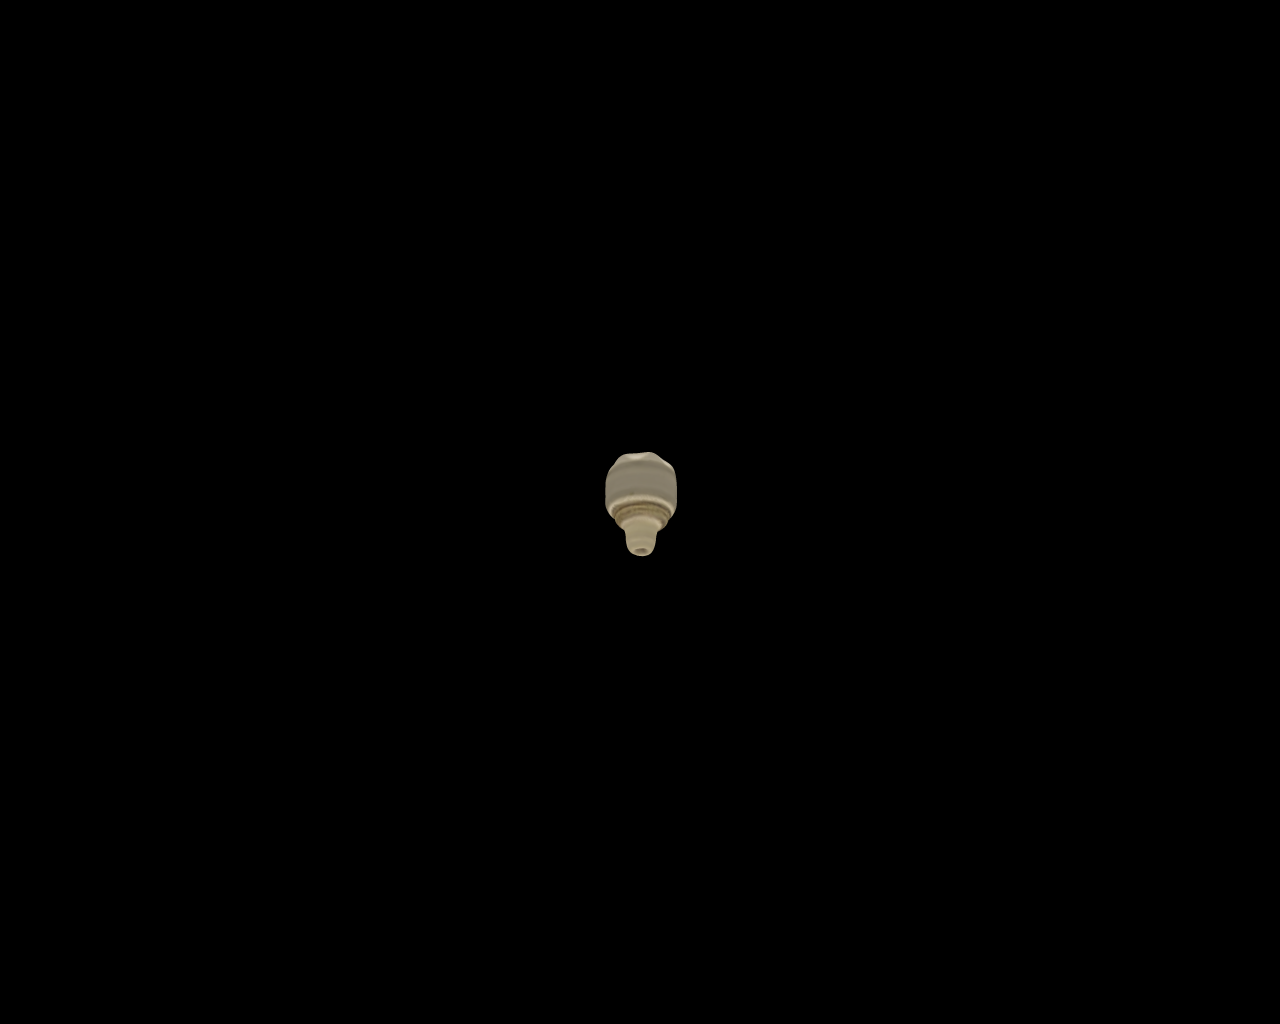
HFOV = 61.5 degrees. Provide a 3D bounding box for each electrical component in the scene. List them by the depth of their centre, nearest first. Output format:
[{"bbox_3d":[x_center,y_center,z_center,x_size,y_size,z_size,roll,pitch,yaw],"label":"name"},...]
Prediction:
[{"bbox_3d":[0.001,-0.003,0.650,0.043,0.062,0.043,0,-29,0],"label":"electrical component"}]
